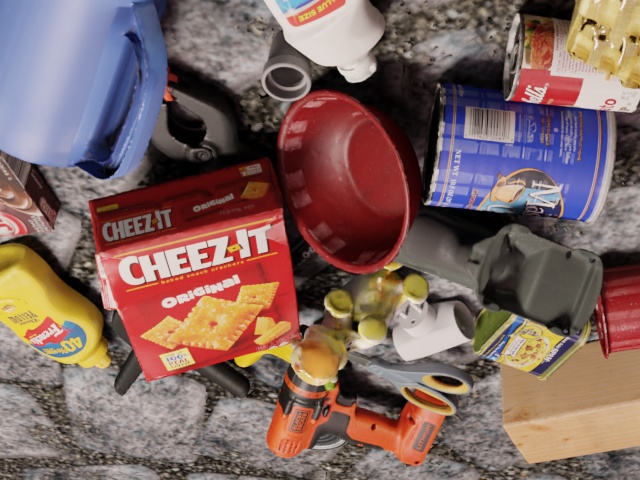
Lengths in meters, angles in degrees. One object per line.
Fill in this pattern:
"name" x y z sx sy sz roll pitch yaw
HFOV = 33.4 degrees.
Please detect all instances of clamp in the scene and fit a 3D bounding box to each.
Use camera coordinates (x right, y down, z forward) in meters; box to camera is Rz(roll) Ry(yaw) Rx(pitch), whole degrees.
"clamp" -0.184 0.115 1.192 0.165 0.036 0.210 -6 136 16
"clamp" -0.092 -0.085 0.949 0.120 0.039 0.171 -14 139 4

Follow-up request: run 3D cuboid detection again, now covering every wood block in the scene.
"wood block" 0.309 0.169 1.153 0.206 0.091 0.090 -16 135 23

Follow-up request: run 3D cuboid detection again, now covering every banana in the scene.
"banana" -0.051 0.115 1.130 0.037 0.069 0.198 -14 -171 -29

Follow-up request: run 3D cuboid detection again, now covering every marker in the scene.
"marker" -0.007 0.001 1.051 0.020 0.020 0.121 26 136 -22

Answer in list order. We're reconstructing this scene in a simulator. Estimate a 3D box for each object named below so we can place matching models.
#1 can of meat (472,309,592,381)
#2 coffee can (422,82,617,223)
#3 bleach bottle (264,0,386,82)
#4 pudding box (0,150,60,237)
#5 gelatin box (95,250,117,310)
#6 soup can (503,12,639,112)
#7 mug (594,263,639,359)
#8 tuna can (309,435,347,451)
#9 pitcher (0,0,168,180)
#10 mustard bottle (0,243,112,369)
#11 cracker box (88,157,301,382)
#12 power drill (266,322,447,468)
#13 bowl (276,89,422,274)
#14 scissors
"can of meat" 0.216 0.092 1.102 0.084 0.057 0.102 19 138 -13
"coffee can" 0.161 -0.072 0.881 0.140 0.102 0.103 6 140 0
"bleach bottle" -0.006 -0.213 0.770 0.103 0.068 0.250 -12 139 19
"pudding box" -0.313 -0.049 1.014 0.090 0.039 0.113 -7 138 14
"gelatin box" -0.196 0.015 1.049 0.030 0.073 0.089 6 140 1
"soup can" 0.198 -0.137 0.827 0.102 0.068 0.068 6 140 0
"mug" 0.312 0.066 1.045 0.081 0.093 0.117 -9 168 9
"tuna can" -0.003 0.221 1.295 0.086 0.033 0.086 3 139 3
"pitcher" -0.169 -0.170 0.783 0.149 0.145 0.243 20 135 -14
"mustard bottle" -0.291 0.082 1.151 0.096 0.058 0.191 -18 135 26
"cracker box" -0.108 0.035 0.989 0.164 0.072 0.214 -14 143 -6
"power drill" 0.046 0.181 1.210 0.187 0.057 0.185 13 122 -12
"bowl" 0.035 -0.055 0.915 0.055 0.162 0.162 -22 156 -37
"scissors" 0.077 0.130 1.126 0.201 0.016 0.096 33 140 -21
